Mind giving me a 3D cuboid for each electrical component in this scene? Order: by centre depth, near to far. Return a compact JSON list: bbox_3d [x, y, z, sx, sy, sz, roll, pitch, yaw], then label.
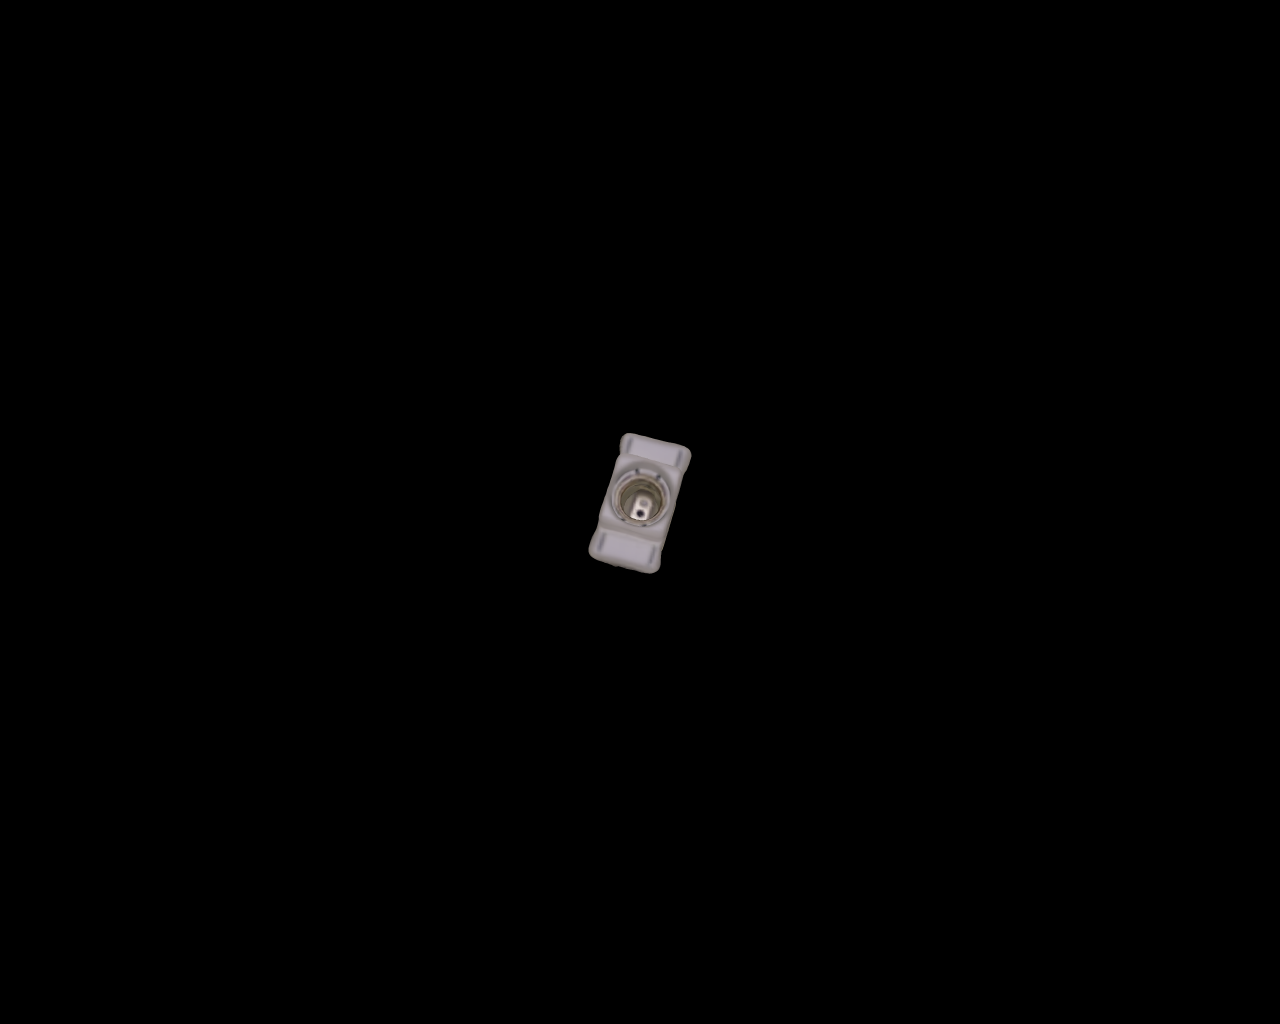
[{"bbox_3d":[0.001,-0.003,0.650,0.042,0.081,0.063,17,-15,5],"label":"electrical component"}]
